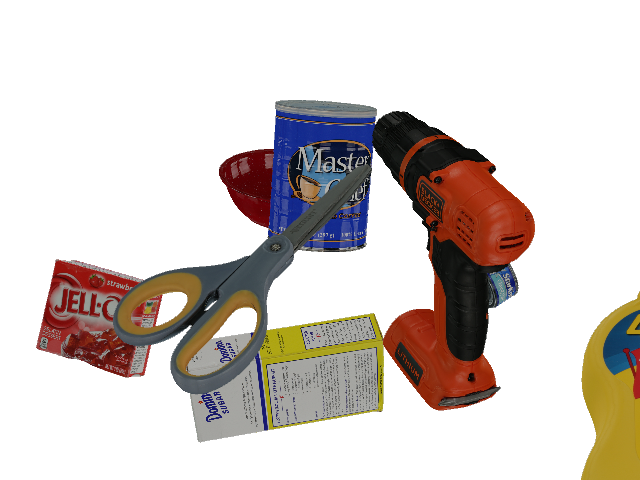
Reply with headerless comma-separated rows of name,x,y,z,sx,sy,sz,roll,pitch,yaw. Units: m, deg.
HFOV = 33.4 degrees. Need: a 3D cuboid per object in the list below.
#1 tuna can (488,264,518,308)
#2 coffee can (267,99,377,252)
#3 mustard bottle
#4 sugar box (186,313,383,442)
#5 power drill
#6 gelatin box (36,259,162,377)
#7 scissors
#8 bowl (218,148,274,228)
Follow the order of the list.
tuna can,0.195,0.037,1.273,0.033,0.086,0.086,-32,8,-13
coffee can,0.001,-0.067,1.083,0.103,0.140,0.103,4,12,-1
mustard bottle,0.180,0.081,0.535,0.096,0.058,0.191,6,40,11
sugar box,-0.031,0.124,0.971,0.176,0.093,0.048,-6,36,-5
power drill,0.084,0.014,0.783,0.057,0.188,0.185,-12,33,-18
gelatin box,-0.172,0.059,0.828,0.089,0.073,0.030,14,2,22
scissors,-0.047,0.009,0.624,0.096,0.016,0.201,11,44,18
bowl,-0.043,-0.056,1.279,0.162,0.055,0.162,4,26,-2
